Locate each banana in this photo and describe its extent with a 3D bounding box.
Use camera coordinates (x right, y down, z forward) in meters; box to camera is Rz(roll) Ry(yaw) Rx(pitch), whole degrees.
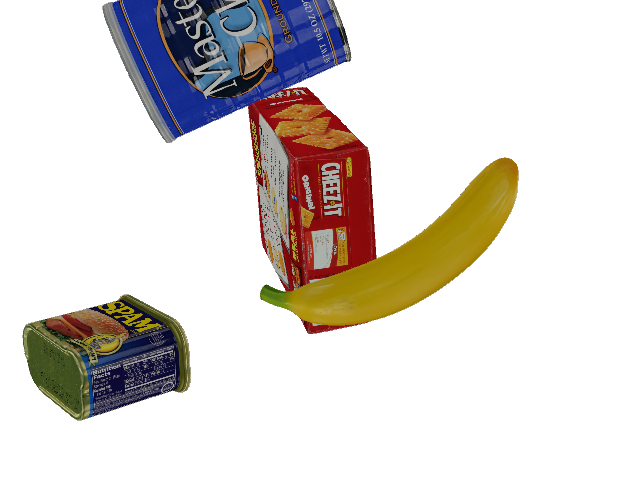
[{"bbox_3d":[0.059,0.007,0.692,0.197,0.070,0.037,-27,-34,-12],"label":"banana"}]

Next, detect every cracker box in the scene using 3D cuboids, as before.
[{"bbox_3d":[-0.010,-0.036,0.983,0.072,0.164,0.214,-9,23,-11],"label":"cracker box"}]

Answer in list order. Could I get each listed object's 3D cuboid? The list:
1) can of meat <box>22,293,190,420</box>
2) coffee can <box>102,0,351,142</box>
[{"bbox_3d":[-0.157,0.084,0.774,0.083,0.057,0.102,-14,22,-36],"label":"can of meat"},{"bbox_3d":[-0.063,-0.142,0.732,0.140,0.103,0.103,-24,0,-1],"label":"coffee can"}]
